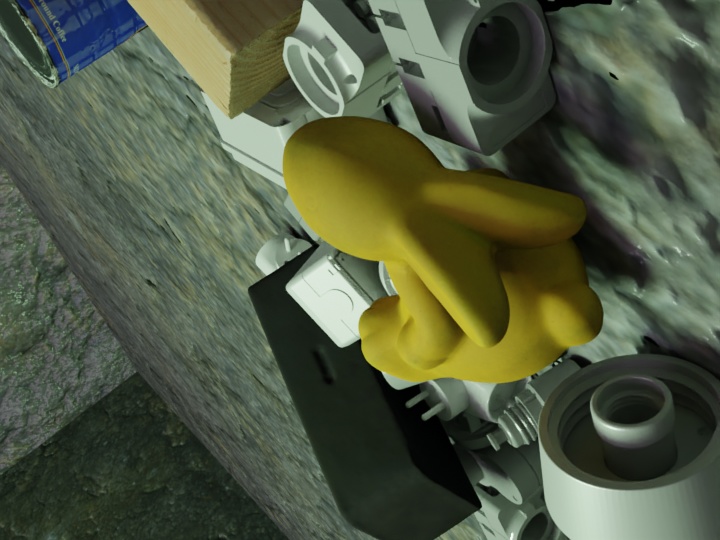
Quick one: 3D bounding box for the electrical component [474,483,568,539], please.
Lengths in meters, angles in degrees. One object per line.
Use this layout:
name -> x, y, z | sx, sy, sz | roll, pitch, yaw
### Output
electrical component -> 0.136, 0.211, 0.916 | 0.056, 0.050, 0.089 | 29, 152, 53

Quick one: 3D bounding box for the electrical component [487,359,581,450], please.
electrical component -> 0.117, 0.089, 0.681 | 0.040, 0.078, 0.040 | 59, 176, 7

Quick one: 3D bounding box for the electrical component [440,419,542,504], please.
electrical component -> 0.090, 0.156, 0.882 | 0.052, 0.074, 0.138 | 60, 162, -23

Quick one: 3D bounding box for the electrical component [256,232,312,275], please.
electrical component -> -0.057, -0.003, 0.991 | 0.077, 0.044, 0.079 | 45, 162, 22

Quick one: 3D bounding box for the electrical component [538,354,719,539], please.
electrical component -> 0.144, 0.089, 0.557 | 0.108, 0.108, 0.060 | 31, 147, 50

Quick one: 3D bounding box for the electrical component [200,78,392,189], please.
electrical component -> -0.041, -0.099, 0.697 | 0.113, 0.078, 0.057 | 32, 151, 48

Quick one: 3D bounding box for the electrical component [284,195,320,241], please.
electrical component -> -0.034, -0.071, 0.785 | 0.076, 0.047, 0.065 | 50, 162, 2

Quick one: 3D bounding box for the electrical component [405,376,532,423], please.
electrical component -> 0.070, 0.083, 0.777 | 0.077, 0.079, 0.043 | 33, 145, 47

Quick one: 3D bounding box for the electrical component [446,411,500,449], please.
electrical component -> 0.086, 0.105, 0.839 | 0.066, 0.048, 0.055 | 26, 141, 56

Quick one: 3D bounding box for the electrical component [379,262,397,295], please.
electrical component -> 0.048, 0.001, 0.701 | 0.057, 0.058, 0.078 | 20, 132, 61

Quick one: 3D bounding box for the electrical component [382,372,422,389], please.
electrical component -> 0.053, 0.036, 0.753 | 0.043, 0.077, 0.079 | 38, -141, -49

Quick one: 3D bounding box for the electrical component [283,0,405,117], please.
electrical component -> -0.005, -0.120, 0.597 | 0.050, 0.056, 0.089 | 50, 163, 8

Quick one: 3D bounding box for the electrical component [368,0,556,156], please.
electrical component -> 0.050, -0.104, 0.497 | 0.056, 0.050, 0.089 | 30, 153, 51

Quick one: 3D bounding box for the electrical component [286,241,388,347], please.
electrical component -> 0.000, 0.000, 0.765 | 0.061, 0.096, 0.061 | 48, 133, -9
